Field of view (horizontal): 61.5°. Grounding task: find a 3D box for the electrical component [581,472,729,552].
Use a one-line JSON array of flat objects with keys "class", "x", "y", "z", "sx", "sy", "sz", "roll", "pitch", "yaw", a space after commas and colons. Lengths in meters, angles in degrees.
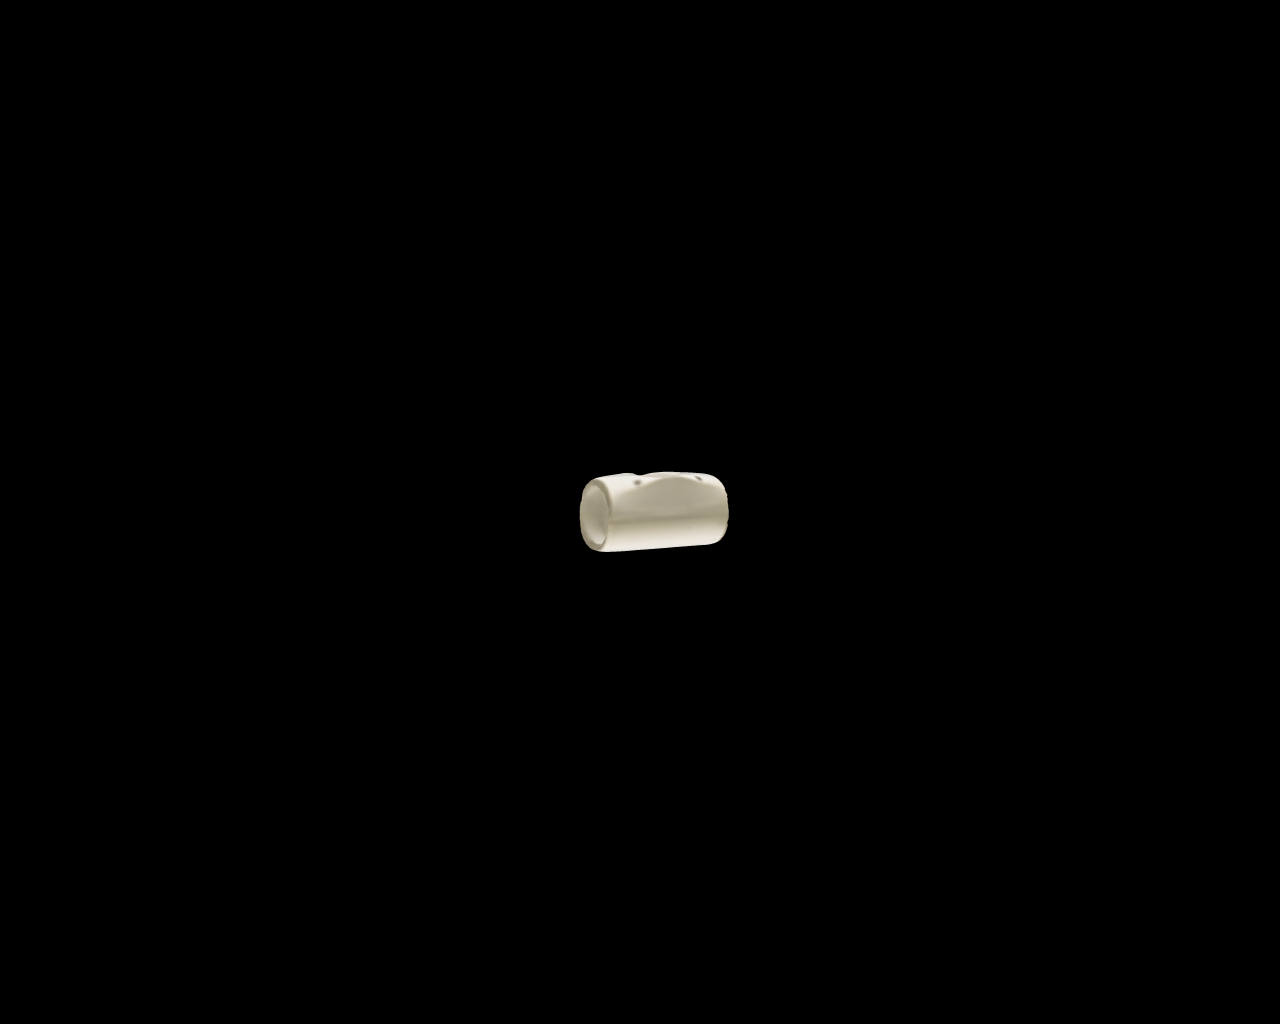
[{"class": "electrical component", "x": 0.001, "y": -0.003, "z": 0.650, "sx": 0.077, "sy": 0.043, "sz": 0.079, "roll": -3, "pitch": 8, "yaw": -26}]
